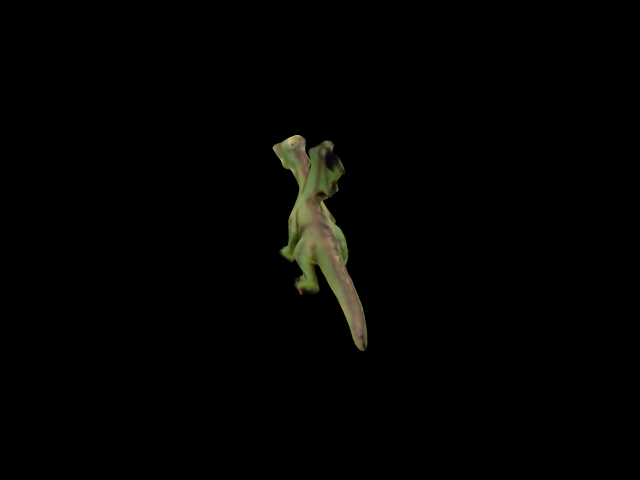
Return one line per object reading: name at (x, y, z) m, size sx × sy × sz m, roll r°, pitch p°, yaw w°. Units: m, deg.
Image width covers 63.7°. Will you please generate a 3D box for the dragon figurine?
dragon figurine at (0.003, -0.043, 0.850) m, size 0.123 × 0.237 × 0.418 m, roll -14°, pitch 39°, yaw -17°
